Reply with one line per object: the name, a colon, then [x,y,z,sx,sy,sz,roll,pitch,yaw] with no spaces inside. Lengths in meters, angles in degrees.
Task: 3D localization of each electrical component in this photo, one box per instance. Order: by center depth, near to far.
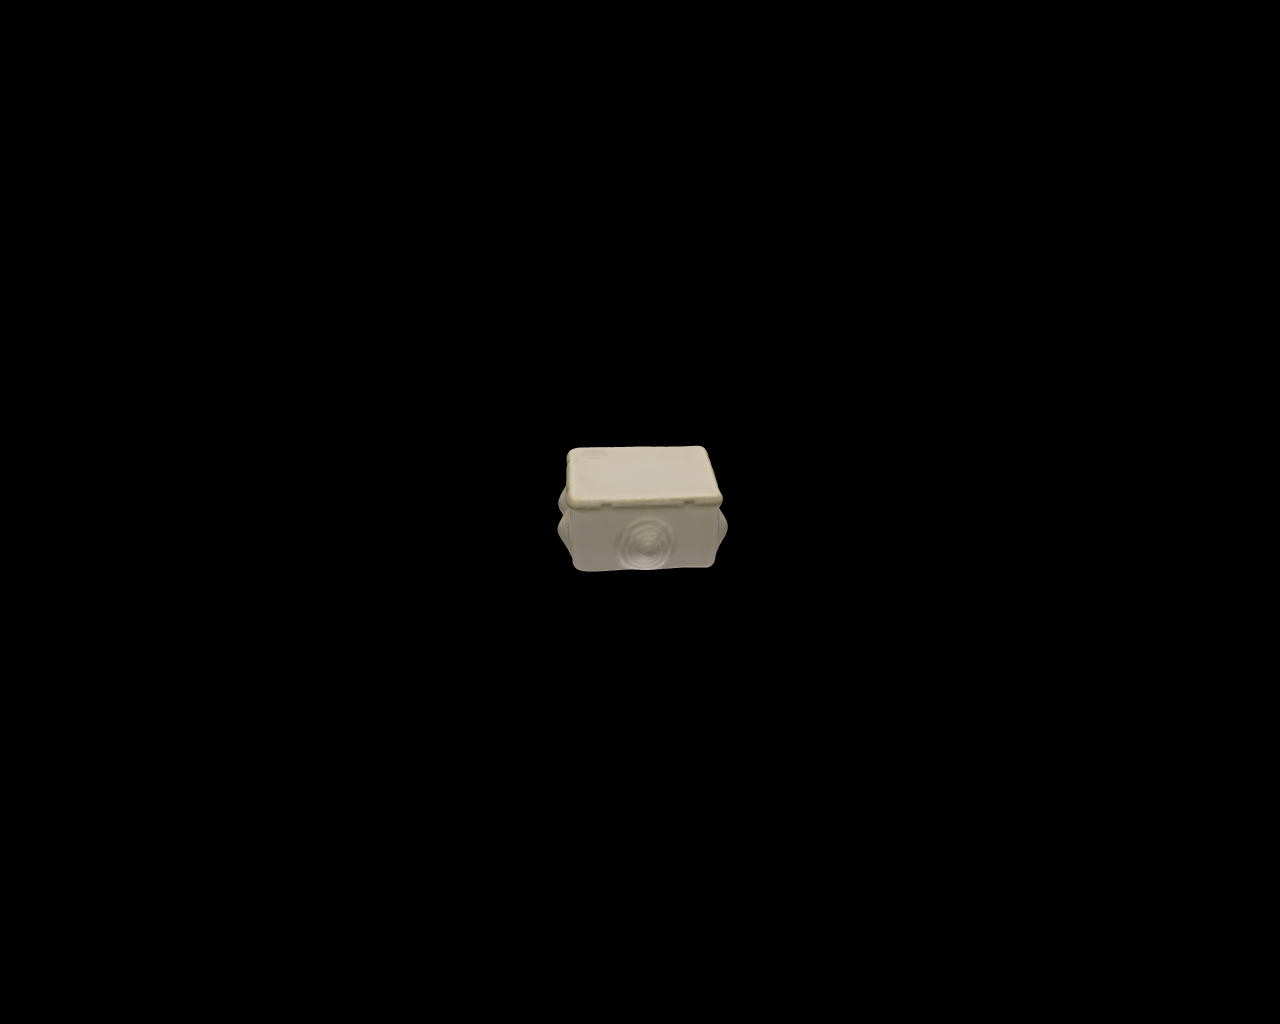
electrical component: [0.001,-0.003,0.650,0.100,0.048,0.100,-1,24,-3]
